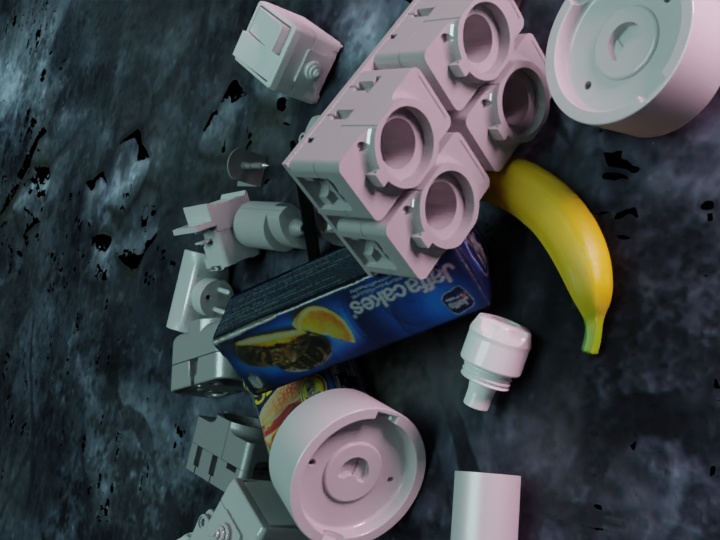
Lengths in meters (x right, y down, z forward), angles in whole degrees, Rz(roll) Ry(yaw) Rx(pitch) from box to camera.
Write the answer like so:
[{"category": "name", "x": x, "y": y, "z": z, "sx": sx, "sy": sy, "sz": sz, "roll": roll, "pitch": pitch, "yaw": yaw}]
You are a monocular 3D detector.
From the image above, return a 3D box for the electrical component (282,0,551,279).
[{"category": "electrical component", "x": 0.049, "y": -0.097, "z": 0.704, "sx": 0.060, "sy": 0.105, "sz": 0.186, "roll": 8, "pitch": 55, "yaw": 48}]

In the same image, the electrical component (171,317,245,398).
[{"category": "electrical component", "x": -0.128, "y": 0.078, "z": 0.974, "sx": 0.095, "sy": 0.054, "sz": 0.059, "roll": -19, "pitch": 65, "yaw": 47}]

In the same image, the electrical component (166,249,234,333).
[{"category": "electrical component", "x": -0.145, "y": 0.025, "z": 1.019, "sx": 0.079, "sy": 0.044, "sz": 0.077, "roll": 13, "pitch": 90, "yaw": 52}]

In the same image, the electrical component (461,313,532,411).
[{"category": "electrical component", "x": 0.088, "y": 0.063, "z": 0.721, "sx": 0.043, "sy": 0.043, "sz": 0.062, "roll": 29, "pitch": 104, "yaw": 51}]

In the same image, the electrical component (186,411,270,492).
[{"category": "electrical component", "x": -0.102, "y": 0.156, "z": 0.922, "sx": 0.089, "sy": 0.050, "sz": 0.055, "roll": 14, "pitch": 91, "yaw": 51}]

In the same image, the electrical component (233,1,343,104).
[{"category": "electrical component", "x": -0.066, "y": -0.196, "z": 0.975, "sx": 0.096, "sy": 0.061, "sz": 0.061, "roll": 45, "pitch": 114, "yaw": 47}]

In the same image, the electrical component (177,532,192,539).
[{"category": "electrical component", "x": -0.160, "y": 0.260, "z": 0.975, "sx": 0.061, "sy": 0.035, "sz": 0.035, "roll": -35, "pitch": 54, "yaw": 42}]

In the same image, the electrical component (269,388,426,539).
[{"category": "electrical component", "x": -0.014, "y": 0.137, "z": 0.777, "sx": 0.060, "sy": 0.108, "sz": 0.108, "roll": 33, "pitch": 105, "yaw": 57}]

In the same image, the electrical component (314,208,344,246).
[{"category": "electrical component", "x": -0.008, "y": -0.045, "z": 0.861, "sx": 0.055, "sy": 0.066, "sz": 0.048, "roll": 160, "pitch": 114, "yaw": -69}]

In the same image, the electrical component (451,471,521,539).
[{"category": "electrical component", "x": 0.081, "y": 0.173, "z": 0.697, "sx": 0.043, "sy": 0.043, "sz": 0.081, "roll": -8, "pitch": 73, "yaw": 50}]

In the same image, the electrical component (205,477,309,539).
[{"category": "electrical component", "x": -0.070, "y": 0.199, "z": 0.832, "sx": 0.061, "sy": 0.096, "sz": 0.061, "roll": 48, "pitch": 115, "yaw": 46}]

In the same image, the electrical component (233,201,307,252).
[{"category": "electrical component", "x": -0.072, "y": -0.038, "z": 0.949, "sx": 0.081, "sy": 0.043, "sz": 0.043, "roll": 7, "pitch": 85, "yaw": 52}]

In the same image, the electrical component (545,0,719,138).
[{"category": "electrical component", "x": 0.175, "y": -0.133, "z": 0.659, "sx": 0.108, "sy": 0.060, "sz": 0.108, "roll": -19, "pitch": 64, "yaw": 47}]

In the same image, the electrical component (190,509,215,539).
[{"category": "electrical component", "x": -0.105, "y": 0.272, "z": 0.885, "sx": 0.109, "sy": 0.056, "sz": 0.108, "roll": 38, "pitch": 109, "yaw": 49}]

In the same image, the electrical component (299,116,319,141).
[{"category": "electrical component", "x": -0.014, "y": -0.095, "z": 0.864, "sx": 0.043, "sy": 0.081, "sz": 0.043, "roll": -19, "pitch": 65, "yaw": 47}]

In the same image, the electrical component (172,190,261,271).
[{"category": "electrical component", "x": -0.125, "y": -0.035, "z": 0.990, "sx": 0.042, "sy": 0.081, "sz": 0.063, "roll": -6, "pitch": 104, "yaw": 52}]
